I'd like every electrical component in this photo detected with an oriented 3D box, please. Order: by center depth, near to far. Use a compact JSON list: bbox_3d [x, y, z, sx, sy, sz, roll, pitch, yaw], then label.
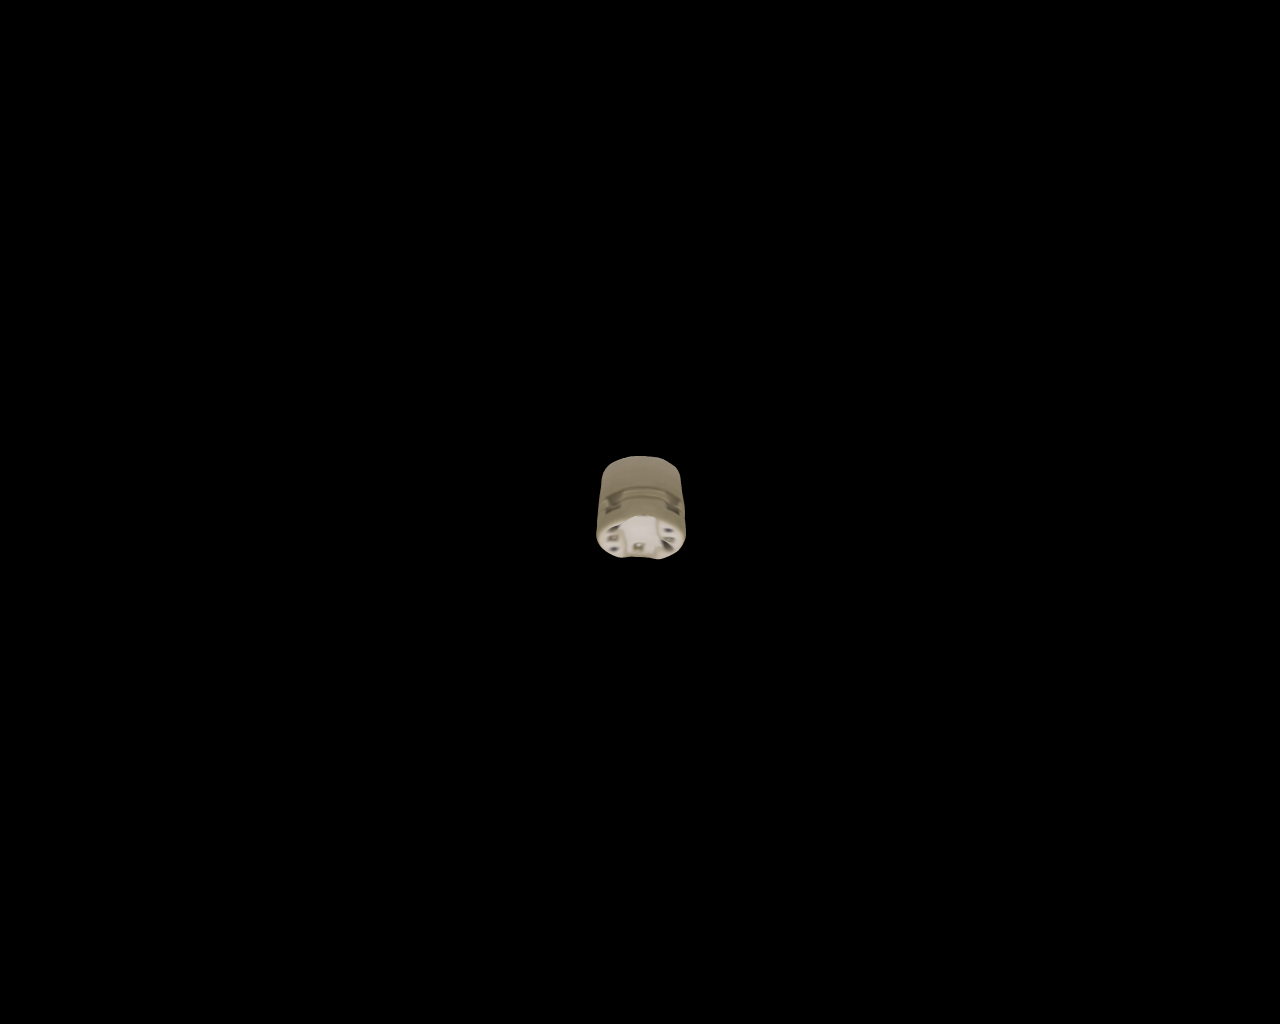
[{"bbox_3d":[0.001,-0.003,0.650,0.055,0.047,0.055,0,-32,0],"label":"electrical component"}]
